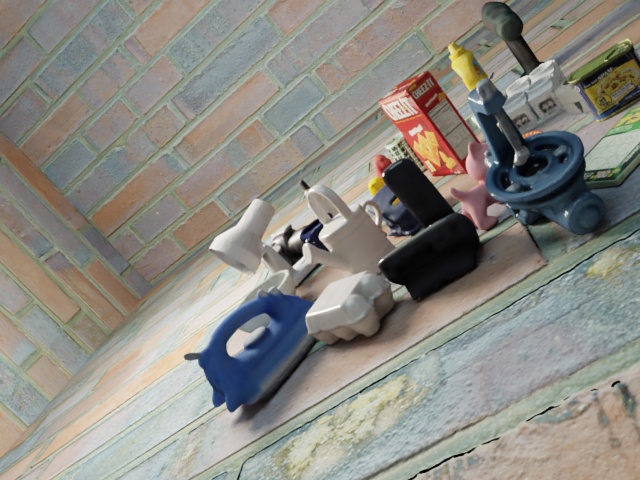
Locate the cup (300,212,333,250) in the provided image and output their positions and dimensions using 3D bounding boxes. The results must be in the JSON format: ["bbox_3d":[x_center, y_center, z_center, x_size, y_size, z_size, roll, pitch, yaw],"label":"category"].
[{"bbox_3d":[0.012,0.005,1.295,0.091,0.095,0.118,-33,15,29],"label":"cup"}]

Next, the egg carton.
[{"bbox_3d":[0.046,0.108,0.904,0.150,0.069,0.107,-25,20,49],"label":"egg carton"}]

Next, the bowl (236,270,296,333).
[{"bbox_3d":[-0.107,0.144,1.212,0.167,0.075,0.167,-38,13,11],"label":"bowl"}]

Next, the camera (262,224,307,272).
[{"bbox_3d":[-0.068,0.013,1.485,0.136,0.101,0.143,-28,18,42],"label":"camera"}]

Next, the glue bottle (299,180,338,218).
[{"bbox_3d":[0.005,-0.081,1.428,0.078,0.173,0.037,-22,22,54],"label":"glue bottle"}]

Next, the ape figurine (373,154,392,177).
[{"bbox_3d":[0.171,-0.180,1.470,0.076,0.092,0.078,-23,22,52],"label":"ape figurine"}]

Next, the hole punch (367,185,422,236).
[{"bbox_3d":[0.164,-0.070,1.119,0.109,0.091,0.101,-44,13,-17],"label":"hole punch"}]

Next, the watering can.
[{"bbox_3d":[0.042,-0.018,1.056,0.100,0.194,0.173,-27,18,44],"label":"watering can"}]

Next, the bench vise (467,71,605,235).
[{"bbox_3d":[0.237,-0.104,0.730,0.121,0.220,0.207,-43,13,-13],"label":"bench vise"}]

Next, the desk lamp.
[{"bbox_3d":[-0.126,0.022,1.362,0.203,0.214,0.117,-45,14,-20],"label":"desk lamp"}]

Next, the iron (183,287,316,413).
[{"bbox_3d":[-0.105,0.164,0.983,0.259,0.141,0.118,-47,14,-27],"label":"iron"}]

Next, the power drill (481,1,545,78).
[{"bbox_3d":[0.464,-0.479,1.376,0.075,0.208,0.229,-36,14,20],"label":"power drill"}]

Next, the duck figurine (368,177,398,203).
[{"bbox_3d":[0.143,-0.102,1.300,0.077,0.086,0.105,-30,16,37],"label":"duck figurine"}]

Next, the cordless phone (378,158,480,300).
[{"bbox_3d":[0.130,-0.020,0.833,0.147,0.185,0.094,-36,14,19],"label":"cordless phone"}]

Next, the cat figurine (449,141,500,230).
[{"bbox_3d":[0.253,-0.097,0.894,0.128,0.118,0.067,-43,13,-13],"label":"cat figurine"}]
